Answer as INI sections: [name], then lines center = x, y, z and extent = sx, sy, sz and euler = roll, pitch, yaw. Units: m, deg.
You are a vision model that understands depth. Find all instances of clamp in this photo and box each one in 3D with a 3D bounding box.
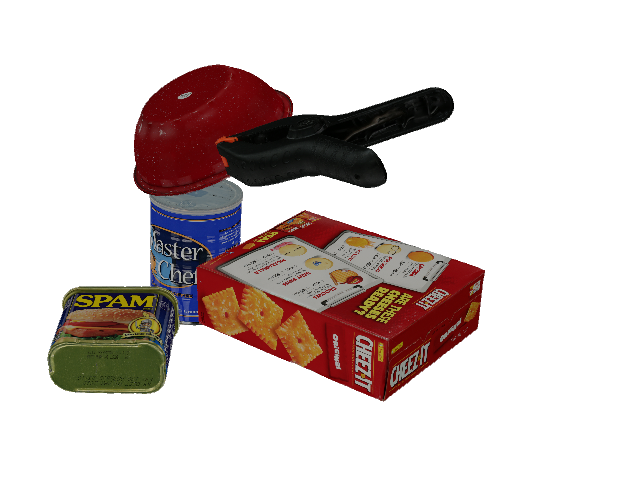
[clamp]
center = -0.003, -0.061, 0.721
extent = 0.172, 0.039, 0.120
euler = -10, 18, 28

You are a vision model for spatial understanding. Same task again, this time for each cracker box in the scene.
[cracker box]
center = 0.018, 0.054, 0.986
extent = 0.214, 0.072, 0.163
euler = 19, 31, 33

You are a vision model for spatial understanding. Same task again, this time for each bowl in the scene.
[bowl]
center = -0.109, -0.110, 0.961
extent = 0.162, 0.055, 0.162
euler = -20, 33, 13

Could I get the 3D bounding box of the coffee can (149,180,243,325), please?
[coffee can]
center = -0.140, 0.010, 1.197
extent = 0.103, 0.140, 0.103
euler = 3, 24, -2

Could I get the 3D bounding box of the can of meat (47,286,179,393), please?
[can of meat]
center = -0.175, 0.085, 0.907
extent = 0.102, 0.057, 0.084
euler = 0, 29, -1
